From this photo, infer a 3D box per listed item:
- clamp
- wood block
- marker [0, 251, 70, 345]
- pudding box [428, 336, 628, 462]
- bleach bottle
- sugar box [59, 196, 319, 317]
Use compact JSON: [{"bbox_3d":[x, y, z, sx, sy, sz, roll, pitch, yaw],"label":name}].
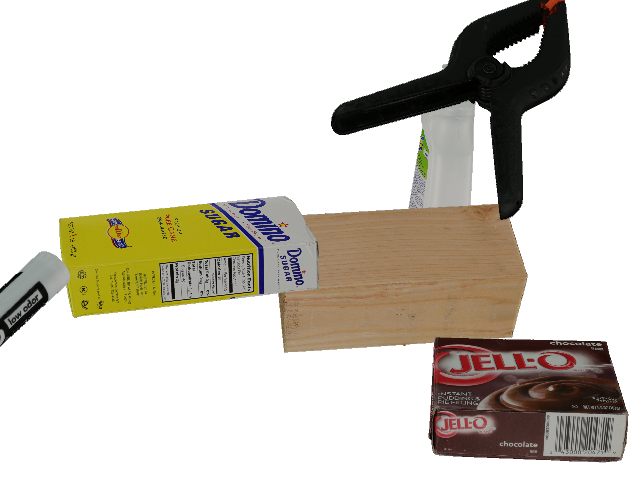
[{"bbox_3d":[0.135,-0.112,0.818,0.165,0.209,0.036,38,-22,28],"label":"clamp"},{"bbox_3d":[0.066,0.033,0.951,0.206,0.091,0.090,-3,-43,-5],"label":"wood block"},{"bbox_3d":[-0.150,0.047,0.445,0.020,0.020,0.121,0,36,38],"label":"marker"},{"bbox_3d":[0.124,0.095,0.654,0.113,0.039,0.090,3,23,6],"label":"pudding box"},{"bbox_3d":[0.136,-0.068,1.185,0.068,0.251,0.102,0,25,-11],"label":"bleach bottle"},{"bbox_3d":[-0.096,0.008,0.773,0.176,0.048,0.093,-9,26,-13],"label":"sugar box"}]
